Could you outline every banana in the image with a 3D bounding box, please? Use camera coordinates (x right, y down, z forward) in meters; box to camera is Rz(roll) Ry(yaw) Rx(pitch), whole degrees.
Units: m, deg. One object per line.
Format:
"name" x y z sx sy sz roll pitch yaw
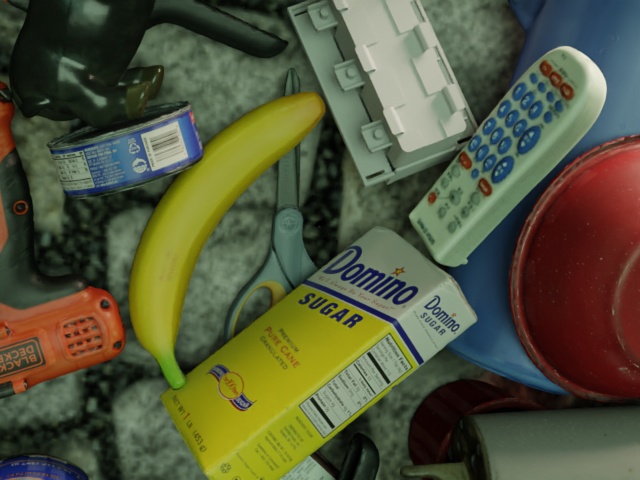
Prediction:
"banana" -0.067 -0.011 0.651 0.069 0.037 0.198 26 90 8

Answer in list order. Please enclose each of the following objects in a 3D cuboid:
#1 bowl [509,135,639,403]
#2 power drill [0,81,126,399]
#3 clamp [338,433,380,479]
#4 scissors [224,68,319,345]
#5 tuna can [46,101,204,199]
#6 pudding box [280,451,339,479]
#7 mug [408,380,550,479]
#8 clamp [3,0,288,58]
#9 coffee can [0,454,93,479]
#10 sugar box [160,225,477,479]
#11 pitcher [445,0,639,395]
"bowl" 0.189 0.024 0.588 0.162 0.055 0.162 -4 105 -14
"power drill" -0.223 0.010 0.619 0.184 0.057 0.187 -17 102 -13
"clamp" -0.008 0.228 0.656 0.164 0.036 0.210 -26 103 -4
"scissors" -0.004 0.001 0.683 0.096 0.016 0.202 16 93 -15
"tuna can" -0.112 -0.053 0.619 0.086 0.086 0.034 -18 105 -10
"pudding box" -0.012 0.190 0.692 0.113 0.039 0.090 44 87 -11
"mug" 0.108 0.149 0.689 0.093 0.081 0.117 -14 99 -10
"clamp" -0.102 -0.169 0.631 0.171 0.039 0.120 -2 99 -14
"coffee can" -0.169 0.192 0.605 0.102 0.140 0.103 -1 96 -12
"sugar box" -0.004 0.070 0.632 0.176 0.093 0.048 -41 123 -6
"pitcher" 0.168 -0.029 0.657 0.144 0.149 0.243 18 96 -33
